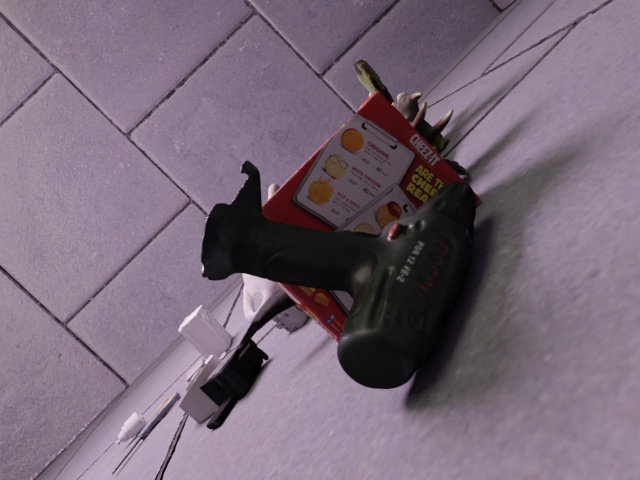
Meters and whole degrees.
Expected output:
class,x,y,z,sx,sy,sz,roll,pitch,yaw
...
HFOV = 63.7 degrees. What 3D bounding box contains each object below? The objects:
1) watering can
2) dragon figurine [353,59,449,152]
class,x,y,z,sx,sy,sz,roll,pitch,yaw
watering can,-0.086,0.001,1.070,0.221,0.103,0.355,-27,47,50
dragon figurine,0.135,-0.238,0.988,0.121,0.242,0.414,-39,5,12
